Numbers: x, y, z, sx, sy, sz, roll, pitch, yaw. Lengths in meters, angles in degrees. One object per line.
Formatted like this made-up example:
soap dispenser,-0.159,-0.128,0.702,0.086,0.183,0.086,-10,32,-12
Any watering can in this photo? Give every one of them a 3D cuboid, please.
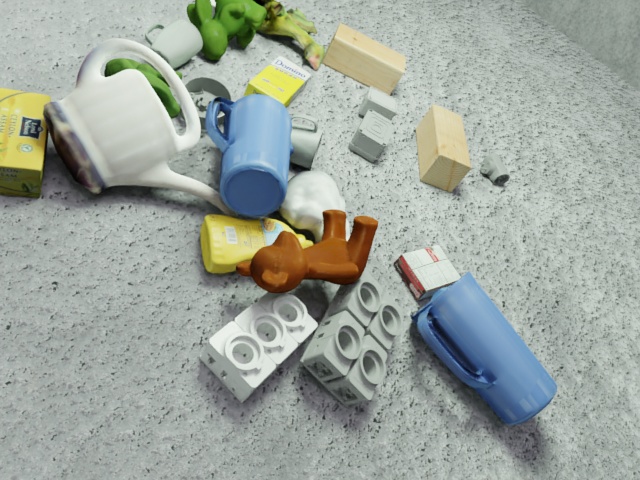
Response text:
watering can,-0.289,-0.146,0.835,0.226,0.104,0.344,-31,103,-19

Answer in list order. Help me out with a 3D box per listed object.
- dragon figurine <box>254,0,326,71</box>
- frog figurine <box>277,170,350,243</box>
dragon figurine,-0.117,-0.615,1.393,0.243,0.120,0.416,-2,54,-52
frog figurine,0.003,-0.047,0.932,0.161,0.121,0.138,43,24,26
